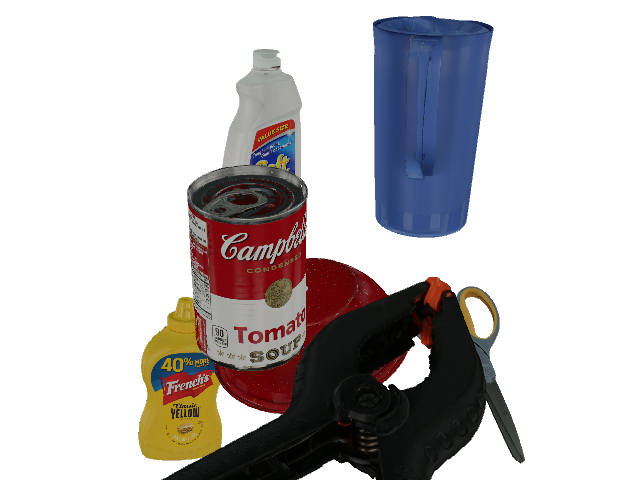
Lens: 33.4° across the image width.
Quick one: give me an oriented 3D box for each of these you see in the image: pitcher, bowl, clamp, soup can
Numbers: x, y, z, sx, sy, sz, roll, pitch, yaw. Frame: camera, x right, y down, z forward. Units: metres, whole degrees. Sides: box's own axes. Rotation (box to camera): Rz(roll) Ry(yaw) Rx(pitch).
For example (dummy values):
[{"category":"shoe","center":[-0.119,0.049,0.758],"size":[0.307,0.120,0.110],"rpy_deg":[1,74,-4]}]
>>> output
[{"category":"pitcher","center":[0.119,-0.128,1.211],"size":[0.149,0.243,0.145],"rpy_deg":[-11,24,-31]},{"category":"bowl","center":[-0.011,0.062,0.843],"size":[0.162,0.055,0.162],"rpy_deg":[-9,33,6]},{"category":"clamp","center":[0.025,0.081,0.417],"size":[0.120,0.039,0.171],"rpy_deg":[29,50,21]},{"category":"soup can","center":[-0.042,0.016,0.621],"size":[0.068,0.102,0.068],"rpy_deg":[0,29,0]}]

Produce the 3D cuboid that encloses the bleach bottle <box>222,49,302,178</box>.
[{"category":"bleach bottle","center":[-0.072,-0.091,1.219],"size":[0.102,0.251,0.068],"rpy_deg":[-7,21,-26]}]

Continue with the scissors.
[{"category":"scissors","center":[0.132,0.118,0.989],"size":[0.096,0.016,0.201],"rpy_deg":[4,44,0]}]

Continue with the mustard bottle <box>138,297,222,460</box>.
[{"category":"mustard bottle","center":[-0.159,0.158,1.235],"size":[0.096,0.192,0.058],"rpy_deg":[0,17,-16]}]
